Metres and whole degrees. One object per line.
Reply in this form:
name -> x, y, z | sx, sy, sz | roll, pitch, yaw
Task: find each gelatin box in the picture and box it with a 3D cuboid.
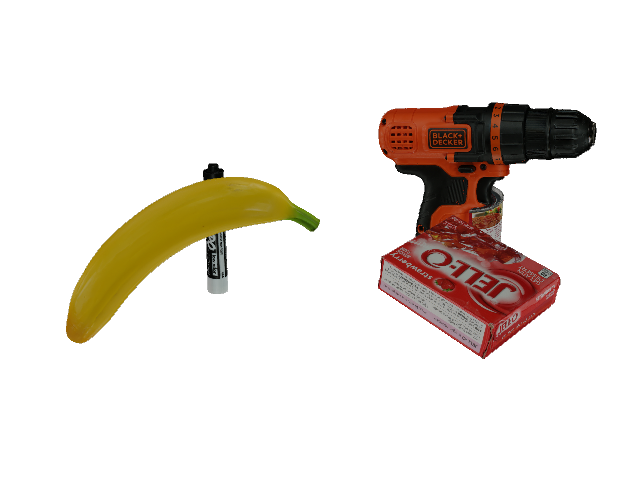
gelatin box -> 0.093, 0.026, 0.671 | 0.089, 0.030, 0.073 | 33, 45, 32

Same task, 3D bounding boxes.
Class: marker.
marker -> -0.095, -0.010, 0.965 | 0.020, 0.121, 0.020 | 0, 20, 0

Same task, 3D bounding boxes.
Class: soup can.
soup can -> 0.181, -0.007, 1.251 | 0.068, 0.102, 0.068 | -4, 30, 2

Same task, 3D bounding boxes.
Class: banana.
banana -> -0.102, 0.005, 0.739 | 0.198, 0.069, 0.037 | -25, 11, 7

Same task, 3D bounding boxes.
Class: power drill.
power drill -> 0.143, -0.026, 0.924 | 0.185, 0.188, 0.057 | 3, 14, 22
